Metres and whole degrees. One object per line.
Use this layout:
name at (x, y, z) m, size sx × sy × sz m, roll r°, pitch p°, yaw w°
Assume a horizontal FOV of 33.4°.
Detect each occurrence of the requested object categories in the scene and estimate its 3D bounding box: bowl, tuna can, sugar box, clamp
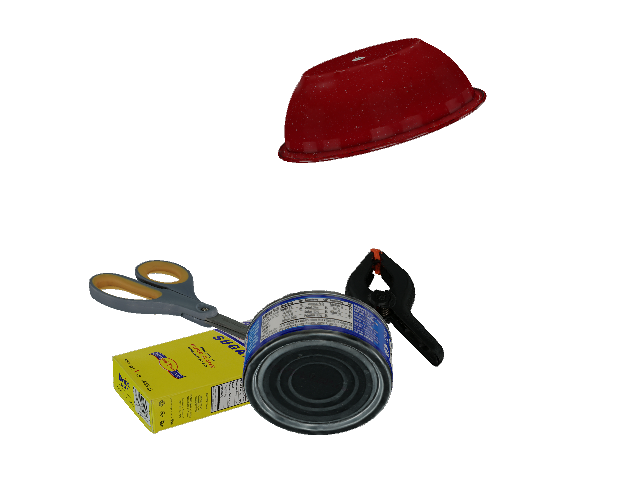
bowl at (0.038, -0.111, 0.795) m, size 0.162 × 0.055 × 0.162 m, roll -16°, pitch 16°, yaw 5°
tuna can at (-0.001, 0.071, 0.604) m, size 0.086 × 0.086 × 0.033 m, roll 0°, pitch 39°, yaw 1°
sugar box at (-0.108, 0.130, 1.066) m, size 0.175 × 0.048 × 0.093 m, roll -16°, pitch 32°, yaw -30°
clamp at (0.079, 0.079, 1.191) m, size 0.120 × 0.171 × 0.039 m, roll 7°, pitch -42°, yaw 1°

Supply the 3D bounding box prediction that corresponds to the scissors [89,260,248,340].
scissors at (-0.094, 0.052, 0.883) m, size 0.202 × 0.016 × 0.096 m, roll 13°, pitch 24°, yaw 17°
